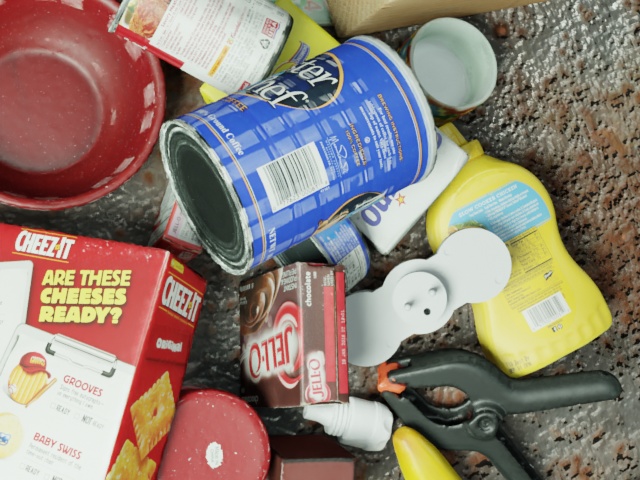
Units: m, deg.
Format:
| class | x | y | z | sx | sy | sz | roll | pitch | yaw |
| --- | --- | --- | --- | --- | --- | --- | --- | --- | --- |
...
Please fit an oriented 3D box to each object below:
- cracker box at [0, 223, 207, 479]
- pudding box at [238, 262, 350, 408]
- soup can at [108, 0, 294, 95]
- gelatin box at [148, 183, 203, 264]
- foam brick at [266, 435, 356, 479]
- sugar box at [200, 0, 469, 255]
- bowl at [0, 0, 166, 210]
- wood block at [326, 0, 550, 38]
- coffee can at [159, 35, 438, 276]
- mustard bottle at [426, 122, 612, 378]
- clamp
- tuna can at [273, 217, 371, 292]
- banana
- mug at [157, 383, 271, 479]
| class | x | y | z | sx | sy | sz | roll | pitch | yaw |
| --- | --- | --- | --- | --- | --- | --- | --- | --- | --- |
| cracker box | -0.175 | 0.104 | 0.639 | 0.164 | 0.072 | 0.213 | 9 | 75 | 20 |
| pudding box | -0.019 | 0.066 | 0.710 | 0.039 | 0.114 | 0.090 | 3 | 79 | -22 |
| soup can | -0.077 | -0.141 | 0.695 | 0.102 | 0.069 | 0.068 | 27 | 73 | -15 |
| gelatin box | -0.087 | -0.029 | 0.726 | 0.030 | 0.073 | 0.089 | 20 | 74 | -15 |
| foam brick | -0.012 | 0.162 | 0.711 | 0.051 | 0.078 | 0.053 | 1 | 90 | -16 |
| sugar box | 0.011 | -0.080 | 0.758 | 0.176 | 0.048 | 0.093 | 40 | 89 | 5 |
| bowl | -0.187 | -0.094 | 0.714 | 0.162 | 0.055 | 0.162 | 3 | 79 | -18 |
| wood block | 0.108 | -0.222 | 0.806 | 0.205 | 0.091 | 0.090 | -15 | 88 | -26 |
| coffee can | -0.013 | -0.054 | 0.662 | 0.140 | 0.103 | 0.103 | -28 | 90 | -22 |
| mustard bottle | 0.134 | 0.000 | 0.801 | 0.096 | 0.058 | 0.191 | -27 | 89 | -6 |
| clamp | 0.127 | 0.117 | 0.766 | 0.171 | 0.039 | 0.120 | 28 | 104 | -12 |
| tuna can | -0.005 | 0.001 | 0.741 | 0.033 | 0.086 | 0.086 | -39 | 94 | -21 |
| banana | 0.116 | 0.214 | 0.744 | 0.037 | 0.070 | 0.198 | -33 | 70 | -18 |
| mug | -0.090 | 0.144 | 0.690 | 0.117 | 0.082 | 0.093 | -30 | 91 | -20 |
